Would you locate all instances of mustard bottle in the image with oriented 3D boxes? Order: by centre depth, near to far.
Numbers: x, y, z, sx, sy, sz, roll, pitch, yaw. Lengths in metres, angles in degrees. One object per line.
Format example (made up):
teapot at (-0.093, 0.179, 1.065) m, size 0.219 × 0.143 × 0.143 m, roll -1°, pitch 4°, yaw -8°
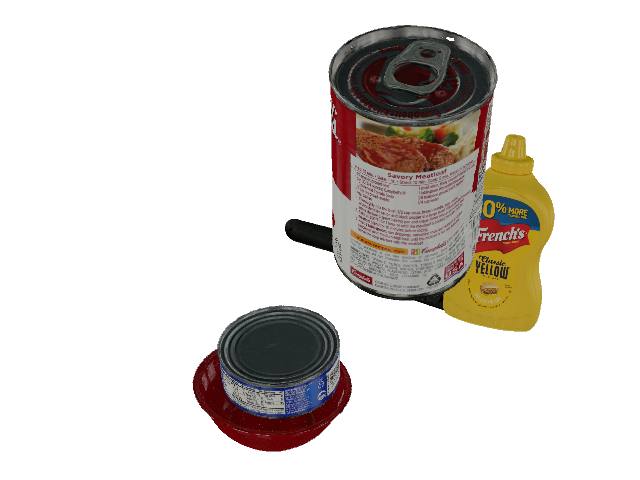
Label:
mustard bottle at (0.180, -0.010, 1.056) m, size 0.096 × 0.192 × 0.058 m, roll 12°, pitch 20°, yaw 20°

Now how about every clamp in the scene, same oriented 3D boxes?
clamp at (0.071, 0.014, 1.241) m, size 0.164 × 0.036 × 0.210 m, roll -20°, pitch 50°, yaw -38°

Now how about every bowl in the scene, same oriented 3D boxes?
bowl at (-0.049, 0.166, 1.096) m, size 0.162 × 0.055 × 0.162 m, roll 2°, pitch 31°, yaw -1°

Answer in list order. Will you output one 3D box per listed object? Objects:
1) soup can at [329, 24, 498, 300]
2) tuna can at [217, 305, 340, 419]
soup can at (0.038, -0.032, 0.464) m, size 0.068 × 0.102 × 0.068 m, roll -1°, pitch 43°, yaw 1°
tuna can at (-0.028, 0.085, 0.751) m, size 0.086 × 0.034 × 0.086 m, roll -2°, pitch 35°, yaw 1°
